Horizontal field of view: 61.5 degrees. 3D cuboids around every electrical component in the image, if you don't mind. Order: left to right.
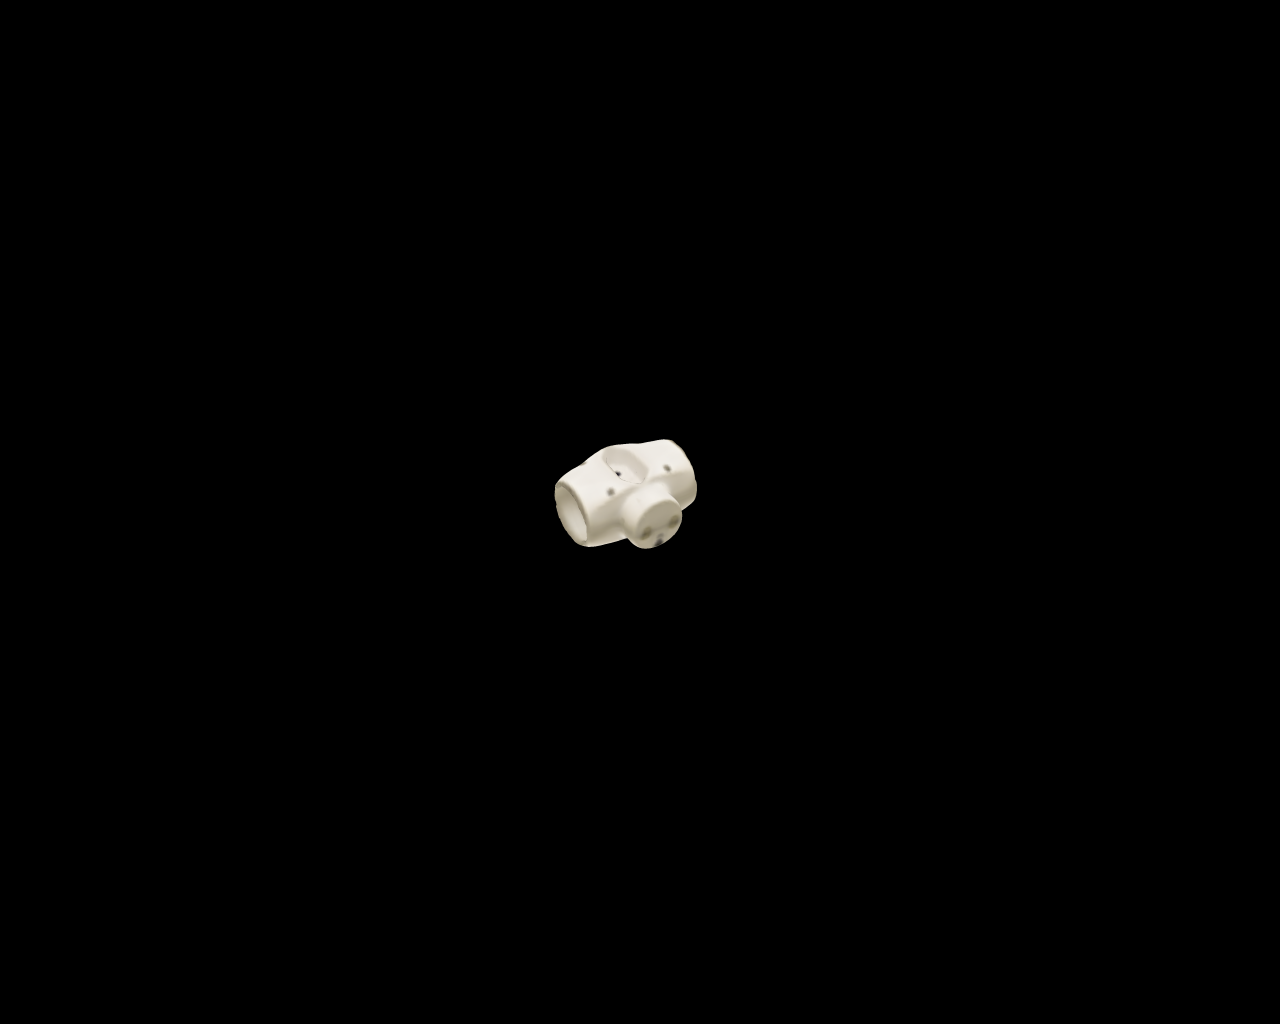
[{"bbox_3d":[0.001,-0.003,0.650,0.077,0.043,0.079,-22,45,-23],"label":"electrical component"}]
